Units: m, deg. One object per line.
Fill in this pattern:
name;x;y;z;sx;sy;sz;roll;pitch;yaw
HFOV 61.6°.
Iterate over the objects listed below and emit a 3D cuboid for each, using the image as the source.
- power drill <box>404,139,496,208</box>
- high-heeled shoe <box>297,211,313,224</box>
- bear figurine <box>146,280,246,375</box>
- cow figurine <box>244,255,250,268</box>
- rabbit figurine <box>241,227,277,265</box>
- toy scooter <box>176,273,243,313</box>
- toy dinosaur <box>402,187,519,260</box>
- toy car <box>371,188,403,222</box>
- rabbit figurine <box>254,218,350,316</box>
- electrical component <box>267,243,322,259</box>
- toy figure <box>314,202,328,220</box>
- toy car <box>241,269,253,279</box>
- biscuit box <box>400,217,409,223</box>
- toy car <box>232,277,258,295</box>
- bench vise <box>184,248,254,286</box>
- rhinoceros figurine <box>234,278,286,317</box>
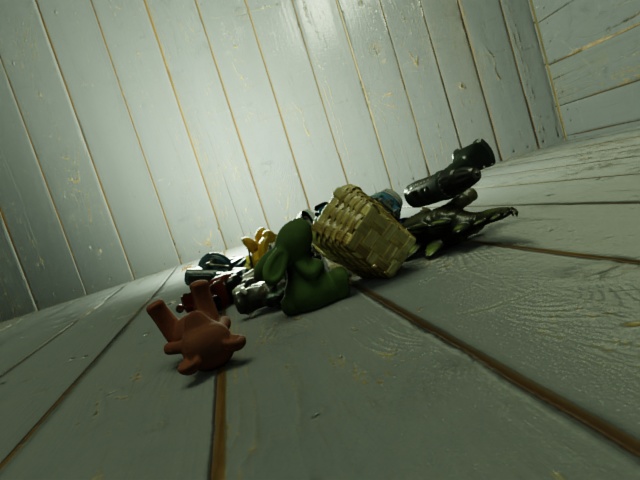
power drill;0.311;-0.148;1.205;0.207;0.086;0.232;-44;12;-34
high-heeled shoe;-0.003;-0.004;1.380;0.086;0.145;0.249;16;-6;-33
bear figurine;-0.200;0.139;0.857;0.120;0.132;0.196;-26;2;-17
cow figurine;-0.236;0.085;1.763;0.167;0.068;0.098;-18;0;-17
rabbit figurine;-0.168;0.049;1.612;0.122;0.162;0.173;-34;-4;-30
toy scooter;-0.274;0.141;1.313;0.135;0.075;0.184;-16;11;24
toy dinosaur;0.273;-0.028;1.182;0.198;0.105;0.471;-30;3;-33
toy car;0.151;-0.077;1.320;0.103;0.109;0.161;-52;-1;-23
rabbit figurine;-0.047;0.048;1.028;0.159;0.170;0.121;-19;6;-22
electrical component;-0.063;0.049;1.218;0.115;0.058;0.134;-6;-40;-20
toy figure;0.034;-0.024;1.465;0.082;0.180;0.089;-5;-28;-17
toy car;-0.158;0.097;1.447;0.202;0.053;0.089;-22;10;-17
biscuit box;0.166;-0.014;1.453;0.203;0.062;0.059;-13;-6;36
toy car;-0.115;0.101;1.305;0.202;0.056;0.073;-18;0;-23
bench vise;-0.270;0.088;1.583;0.224;0.128;0.240;-13;11;16
rhinoceros figurine;-0.086;0.106;1.128;0.190;0.073;0.112;-17;16;-14
